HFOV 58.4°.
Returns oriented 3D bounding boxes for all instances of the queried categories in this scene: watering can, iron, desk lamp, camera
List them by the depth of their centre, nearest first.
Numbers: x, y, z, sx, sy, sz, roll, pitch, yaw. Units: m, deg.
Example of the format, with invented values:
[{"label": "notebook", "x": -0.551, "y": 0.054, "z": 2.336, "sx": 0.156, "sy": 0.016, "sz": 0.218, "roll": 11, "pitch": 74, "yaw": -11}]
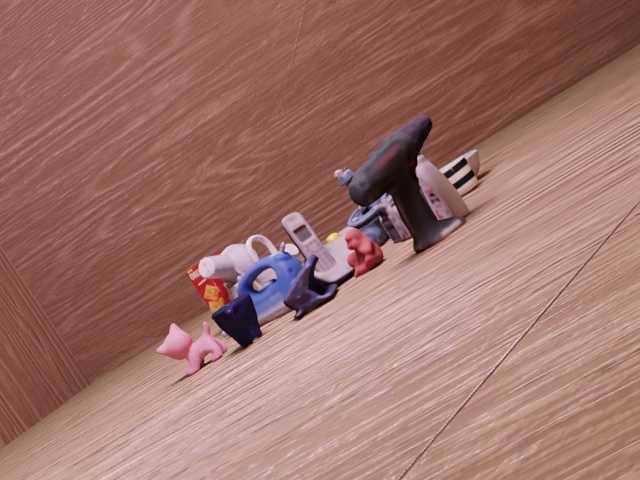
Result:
[{"label": "camera", "x": 0.211, "y": -0.073, "z": 1.288, "sx": 0.137, "sy": 0.101, "sz": 0.143, "roll": -33, "pitch": 3, "yaw": -17}, {"label": "iron", "x": -0.128, "y": 0.113, "z": 1.356, "sx": 0.257, "sy": 0.141, "sz": 0.119, "roll": -31, "pitch": 3, "yaw": 31}, {"label": "watering can", "x": -0.117, "y": 0.068, "z": 1.479, "sx": 0.172, "sy": 0.194, "sz": 0.101, "roll": -31, "pitch": 3, "yaw": 16}, {"label": "desk lamp", "x": -0.230, "y": 0.123, "z": 1.561, "sx": 0.117, "sy": 0.213, "sz": 0.204, "roll": -31, "pitch": 3, "yaw": 25}]

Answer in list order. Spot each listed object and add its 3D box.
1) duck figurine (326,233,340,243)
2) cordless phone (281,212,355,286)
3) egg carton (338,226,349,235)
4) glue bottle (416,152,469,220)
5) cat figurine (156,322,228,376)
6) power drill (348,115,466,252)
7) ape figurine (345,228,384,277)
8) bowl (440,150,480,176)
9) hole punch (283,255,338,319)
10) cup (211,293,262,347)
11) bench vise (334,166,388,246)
[{"label": "duck figurine", "x": 0.048, "y": 0.024, "z": 1.564, "sx": 0.105, "sy": 0.086, "sz": 0.077, "roll": -34, "pitch": 3, "yaw": -33}, {"label": "cordless phone", "x": 0.011, "y": 0.004, "z": 1.247, "sx": 0.148, "sy": 0.185, "sz": 0.094, "roll": -34, "pitch": 3, "yaw": -29}, {"label": "egg carton", "x": 0.117, "y": -0.018, "z": 1.736, "sx": 0.107, "sy": 0.069, "sz": 0.150, "roll": -33, "pitch": 3, "yaw": -27}, {"label": "glue bottle", "x": 0.218, "y": -0.112, "z": 1.110, "sx": 0.037, "sy": 0.173, "sz": 0.078, "roll": -33, "pitch": 3, "yaw": -19}, {"label": "cat figurine", "x": -0.289, "y": 0.232, "z": 1.271, "sx": 0.128, "sy": 0.118, "sz": 0.067, "roll": -32, "pitch": 3, "yaw": 4}, {"label": "power drill", "x": 0.166, "y": -0.096, "z": 1.031, "sx": 0.230, "sy": 0.208, "sz": 0.075, "roll": -34, "pitch": 3, "yaw": -30}, {"label": "ape figurine", "x": 0.083, "y": 0.019, "z": 1.172, "sx": 0.076, "sy": 0.092, "sz": 0.077, "roll": -33, "pitch": 3, "yaw": -16}, {"label": "bowl", "x": 0.374, "y": -0.174, "z": 1.570, "sx": 0.167, "sy": 0.075, "sz": 0.167, "roll": -32, "pitch": 3, "yaw": 2}, {"label": "hole punch", "x": -0.029, "y": 0.091, "z": 1.138, "sx": 0.101, "sy": 0.091, "sz": 0.109, "roll": -32, "pitch": 3, "yaw": 10}, {"label": "cup", "x": -0.162, "y": 0.170, "z": 1.172, "sx": 0.092, "sy": 0.095, "sz": 0.117, "roll": -32, "pitch": 3, "yaw": -5}, {"label": "bench vise", "x": 0.119, "y": -0.097, "z": 1.509, "sx": 0.121, "sy": 0.220, "sz": 0.208, "roll": -31, "pitch": 3, "yaw": 17}]
